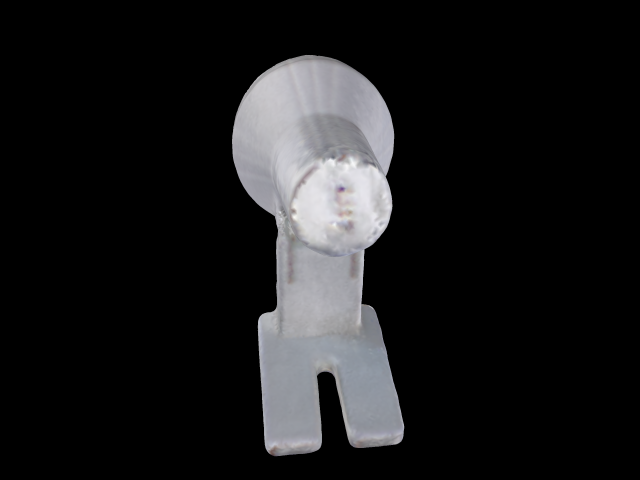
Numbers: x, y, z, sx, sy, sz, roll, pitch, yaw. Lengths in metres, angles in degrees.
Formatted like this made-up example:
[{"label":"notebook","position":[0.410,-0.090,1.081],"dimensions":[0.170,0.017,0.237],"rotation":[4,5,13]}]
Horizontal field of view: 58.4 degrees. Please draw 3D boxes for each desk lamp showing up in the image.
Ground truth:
[{"label":"desk lamp","position":[0.004,0.001,0.400],"dimensions":[0.118,0.214,0.203],"rotation":[-5,40,-6]}]
